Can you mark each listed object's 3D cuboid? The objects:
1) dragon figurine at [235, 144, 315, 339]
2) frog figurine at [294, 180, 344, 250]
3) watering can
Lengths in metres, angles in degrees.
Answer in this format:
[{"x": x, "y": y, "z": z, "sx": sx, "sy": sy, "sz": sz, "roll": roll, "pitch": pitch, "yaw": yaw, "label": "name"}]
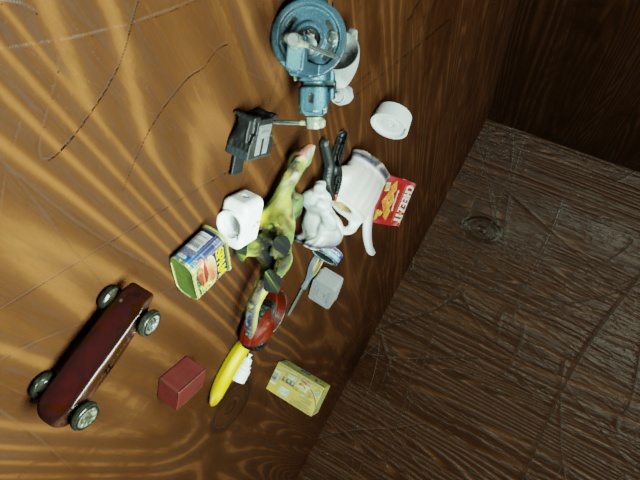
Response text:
[{"x": -0.080, "y": -0.011, "z": 1.079, "sx": 0.247, "sy": 0.122, "sz": 0.401, "roll": -51, "pitch": 160, "yaw": -57, "label": "dragon figurine"}, {"x": 0.004, "y": -0.061, "z": 1.218, "sx": 0.138, "sy": 0.122, "sz": 0.158, "roll": -133, "pitch": -125, "yaw": -75, "label": "frog figurine"}, {"x": 0.114, "y": -0.106, "z": 1.421, "sx": 0.226, "sy": 0.105, "sz": 0.342, "roll": -60, "pitch": 142, "yaw": -11, "label": "watering can"}]
